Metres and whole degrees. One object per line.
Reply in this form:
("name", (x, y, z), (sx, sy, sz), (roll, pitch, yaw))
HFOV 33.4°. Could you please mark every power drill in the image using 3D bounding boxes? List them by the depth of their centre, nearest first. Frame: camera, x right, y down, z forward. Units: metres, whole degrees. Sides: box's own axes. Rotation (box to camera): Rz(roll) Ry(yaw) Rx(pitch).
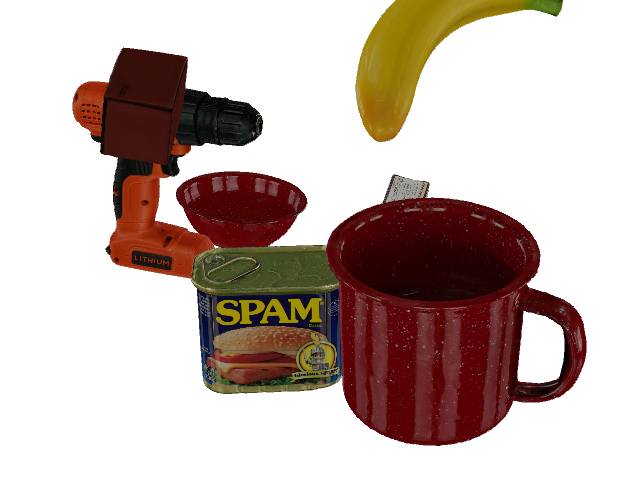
("power drill", (-0.141, -0.058, 1.018), (0.185, 0.188, 0.057), (10, 30, 17))

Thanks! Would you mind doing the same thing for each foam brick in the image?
("foam brick", (-0.133, -0.103, 0.810), (0.053, 0.051, 0.078), (9, 39, -3))

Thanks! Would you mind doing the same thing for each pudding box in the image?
("pudding box", (0.062, 0.011, 0.910), (0.039, 0.090, 0.113), (10, 37, 8))

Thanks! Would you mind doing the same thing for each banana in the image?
("banana", (0.071, -0.125, 0.638), (0.070, 0.037, 0.197), (33, 52, 24))

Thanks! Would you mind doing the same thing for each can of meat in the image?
("can of meat", (-0.033, 0.054, 0.716), (0.102, 0.084, 0.057), (-1, 27, -2))

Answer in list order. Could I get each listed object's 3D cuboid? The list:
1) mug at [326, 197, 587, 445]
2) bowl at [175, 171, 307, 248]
("mug", (0.061, 0.040, 0.480), (0.117, 0.081, 0.093), (11, 33, 21))
("bowl", (-0.099, -0.031, 1.319), (0.162, 0.055, 0.162), (5, 25, -2))
